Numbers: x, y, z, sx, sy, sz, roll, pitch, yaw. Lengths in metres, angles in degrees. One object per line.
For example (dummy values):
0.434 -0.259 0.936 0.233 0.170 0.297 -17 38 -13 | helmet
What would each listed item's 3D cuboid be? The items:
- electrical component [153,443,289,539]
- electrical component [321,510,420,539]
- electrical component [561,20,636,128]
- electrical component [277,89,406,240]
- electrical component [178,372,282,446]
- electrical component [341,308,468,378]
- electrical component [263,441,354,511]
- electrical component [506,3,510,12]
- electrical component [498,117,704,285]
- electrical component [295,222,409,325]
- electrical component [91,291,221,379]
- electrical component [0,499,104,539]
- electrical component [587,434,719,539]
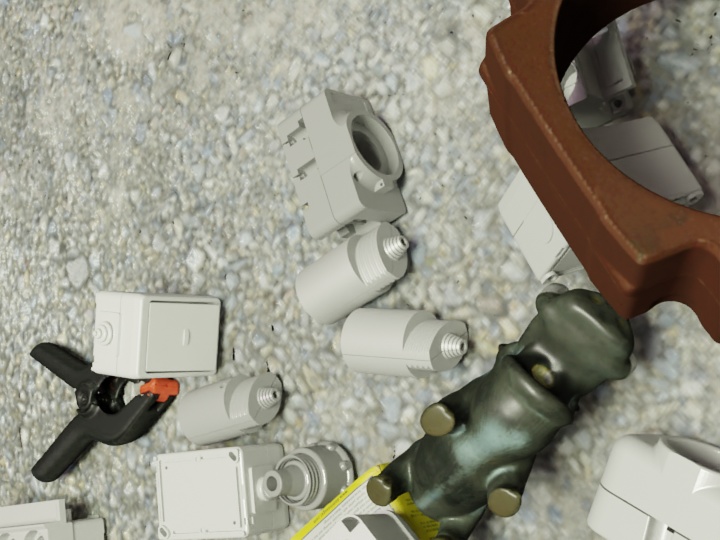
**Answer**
-0.092 0.159 0.775 0.096 0.061 0.061 -11 80 31 | electrical component
-0.004 0.204 0.632 0.113 0.057 0.078 -49 60 13 | electrical component
0.120 -0.104 0.611 0.081 0.064 0.042 -22 73 36 | electrical component
-0.010 -0.071 0.725 0.056 0.050 0.089 -31 68 34 | electrical component
-0.090 0.099 0.784 0.081 0.043 0.043 -21 74 37 | electrical component
0.032 0.047 0.687 0.081 0.043 0.043 1 87 39 | electrical component
-0.038 0.141 0.726 0.048 0.062 0.048 -3 85 39 | electrical component
0.117 -0.179 0.632 0.079 0.043 0.077 -51 58 25 | electrical component
0.132 -0.043 0.583 0.061 0.096 0.061 64 153 23 | electrical component
0.000 0.000 0.717 0.081 0.043 0.043 -33 67 33 | electrical component
-0.155 0.048 0.807 0.061 0.096 0.061 3 89 39 | electrical component
-0.276 0.238 0.916 0.121 0.063 0.078 -15 77 38 | electrical component
0.172 0.124 0.552 0.095 0.054 0.059 27 104 47 | electrical component
